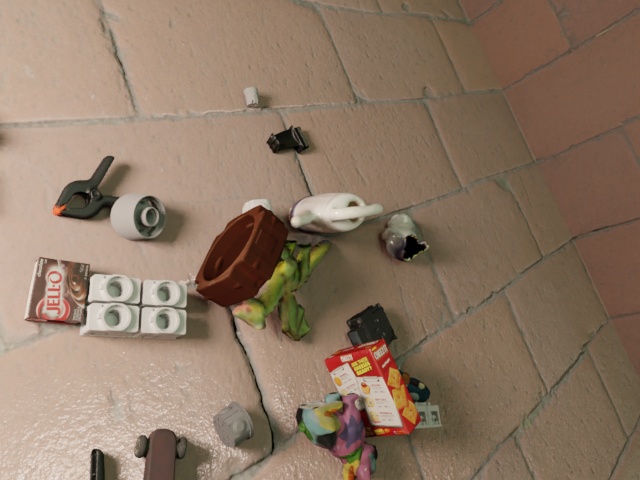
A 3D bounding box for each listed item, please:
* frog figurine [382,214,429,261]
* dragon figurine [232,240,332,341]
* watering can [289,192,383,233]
[{"bbox_3d":[0.249,-0.014,1.607,0.137,0.120,0.162,6,30,-31],"label":"frog figurine"},{"bbox_3d":[-0.064,0.122,1.262,0.411,0.122,0.243,-3,91,-58],"label":"dragon figurine"},{"bbox_3d":[0.004,-0.066,1.315,0.349,0.224,0.104,-9,96,-43],"label":"watering can"}]
